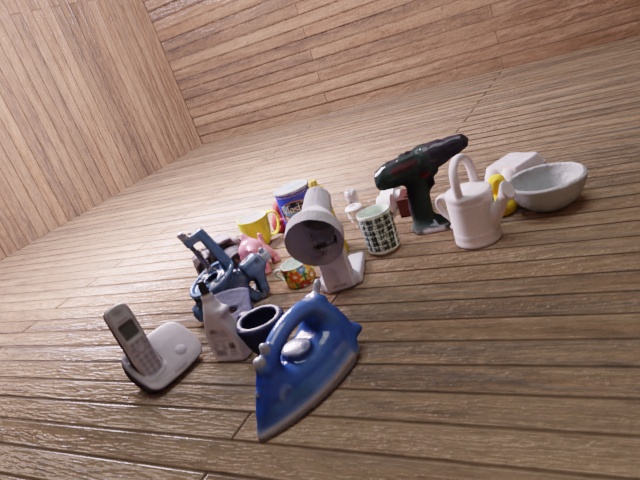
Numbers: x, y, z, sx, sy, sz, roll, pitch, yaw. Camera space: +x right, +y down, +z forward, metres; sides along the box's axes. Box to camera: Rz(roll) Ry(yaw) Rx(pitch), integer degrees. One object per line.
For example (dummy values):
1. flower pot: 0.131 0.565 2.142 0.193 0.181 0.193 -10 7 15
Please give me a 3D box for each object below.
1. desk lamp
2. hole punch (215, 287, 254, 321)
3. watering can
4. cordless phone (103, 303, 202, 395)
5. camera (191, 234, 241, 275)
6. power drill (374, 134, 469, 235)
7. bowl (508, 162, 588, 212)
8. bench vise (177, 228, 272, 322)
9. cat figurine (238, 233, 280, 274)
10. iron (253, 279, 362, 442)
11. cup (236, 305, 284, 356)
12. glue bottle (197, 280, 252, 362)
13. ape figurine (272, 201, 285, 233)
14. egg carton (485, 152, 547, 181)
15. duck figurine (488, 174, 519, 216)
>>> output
1. desk lamp: 0.011 0.004 1.213 0.117 0.214 0.203 -14 21 14
2. hole punch: -0.180 0.160 1.171 0.108 0.091 0.101 -20 21 0
3. watering can: 0.319 -0.089 1.195 0.172 0.194 0.101 -10 23 24
4. cordless phone: -0.323 0.186 1.102 0.093 0.185 0.148 -3 26 37
5. camera: -0.252 0.046 1.506 0.143 0.101 0.136 -29 23 -22
6. power drill: 0.249 -0.124 1.328 0.229 0.209 0.076 -12 22 21
7. bowl: 0.498 -0.106 1.249 0.167 0.075 0.167 -17 21 7
8. bench vise: -0.222 0.054 1.291 0.208 0.220 0.121 -35 25 -34
9. cat figurine: -0.162 0.028 1.447 0.067 0.118 0.128 -12 22 20
10. iron: -0.041 0.181 0.921 0.118 0.142 0.259 -3 26 37
11. cup: -0.104 0.178 1.052 0.092 0.095 0.117 -34 25 -33
12. glue bottle: -0.193 0.152 1.086 0.078 0.173 0.037 -8 24 28
13. ape figurine: -0.113 -0.073 1.691 0.076 0.092 0.078 -12 22 19
14. egg carton: 0.484 -0.168 1.424 0.151 0.069 0.107 -32 24 -29
15. duck figurine: 0.410 -0.107 1.314 0.077 0.086 0.105 -11 22 22
